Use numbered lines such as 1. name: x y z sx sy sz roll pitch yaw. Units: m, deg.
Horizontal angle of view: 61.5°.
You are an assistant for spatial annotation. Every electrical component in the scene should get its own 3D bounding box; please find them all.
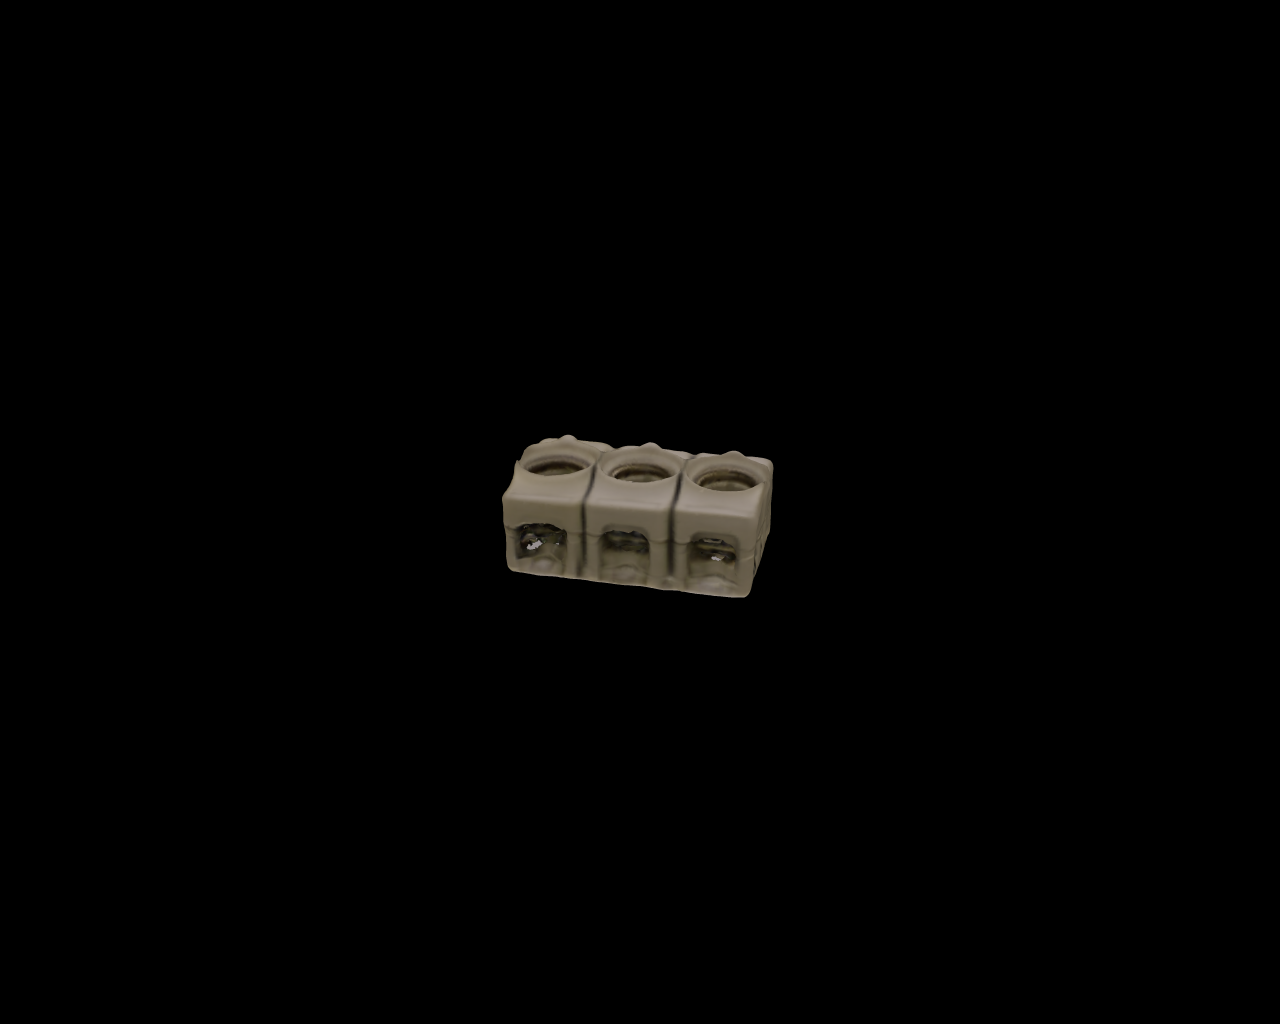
1. electrical component: 0.001 -0.003 0.650 0.150 0.061 0.090 6 28 12
